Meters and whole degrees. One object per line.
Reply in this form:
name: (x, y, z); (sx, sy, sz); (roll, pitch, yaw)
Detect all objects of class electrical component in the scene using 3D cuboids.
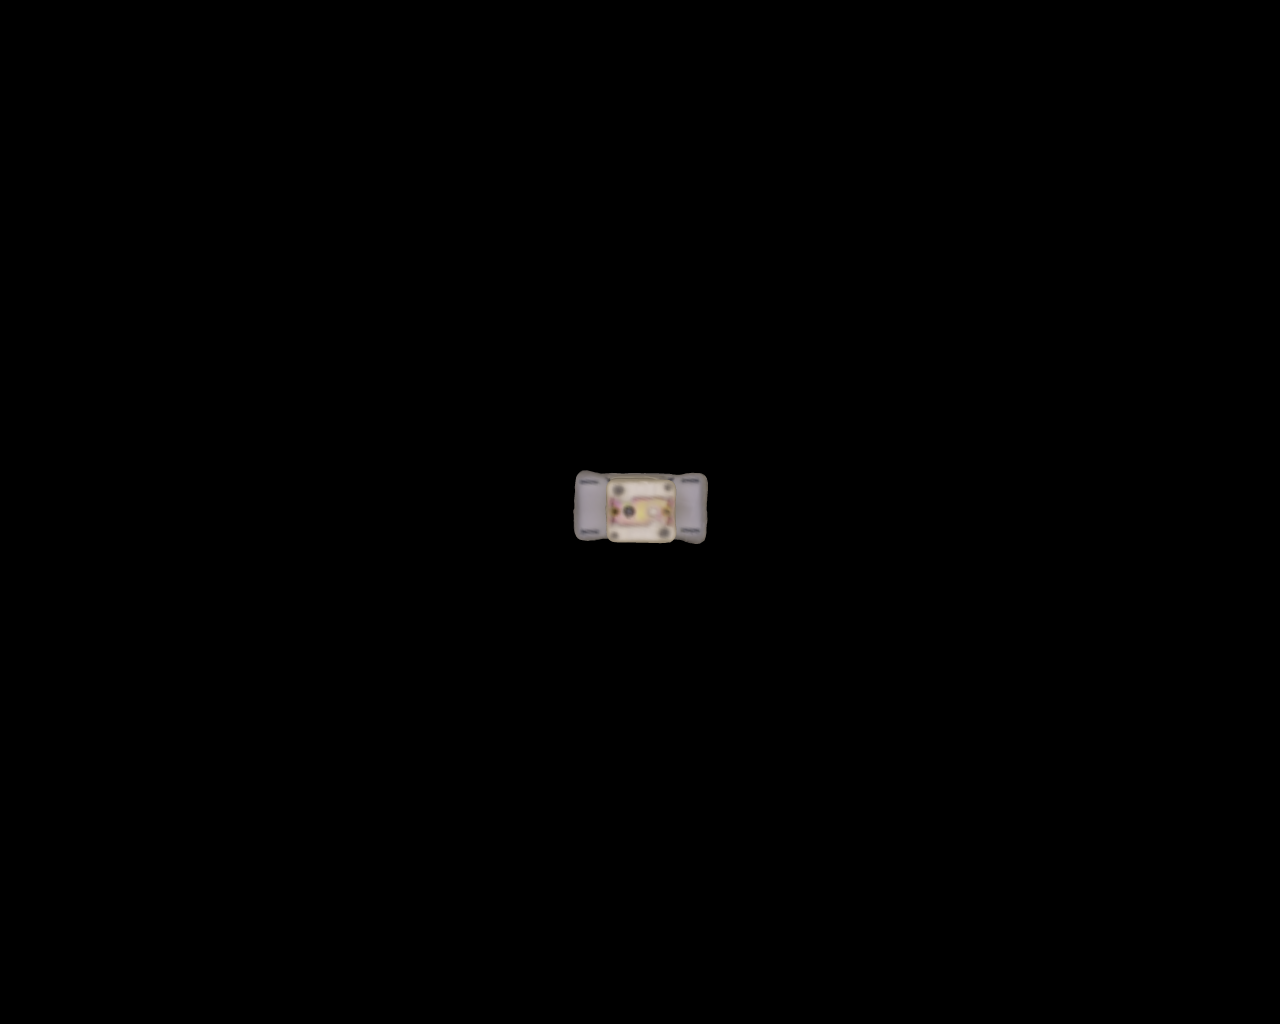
electrical component: (0.001, -0.003, 0.650); (0.081, 0.042, 0.064); (0, 5, 0)
